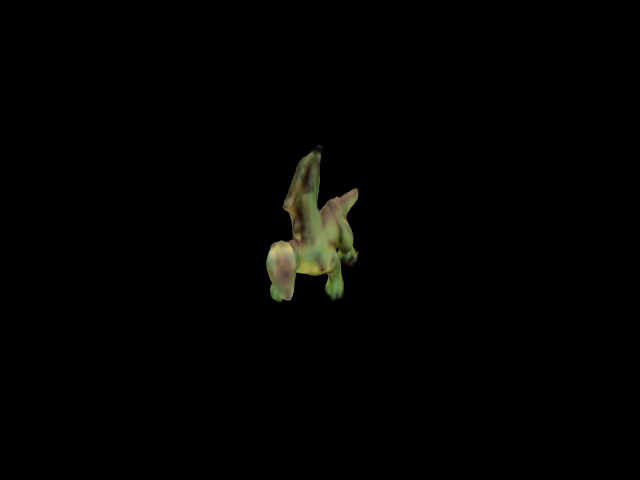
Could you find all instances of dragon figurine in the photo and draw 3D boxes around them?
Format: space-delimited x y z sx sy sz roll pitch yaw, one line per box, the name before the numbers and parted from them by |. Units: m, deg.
dragon figurine | 0.003 -0.043 0.850 0.122 0.237 0.420 11 44 12
